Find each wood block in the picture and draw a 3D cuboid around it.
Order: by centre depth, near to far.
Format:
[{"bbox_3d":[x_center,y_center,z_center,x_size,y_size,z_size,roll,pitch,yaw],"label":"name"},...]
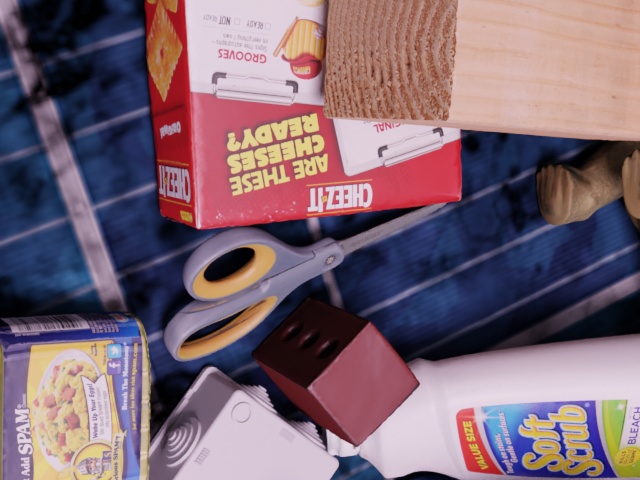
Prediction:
[{"bbox_3d":[0.111,-0.101,0.558,0.205,0.091,0.090,-1,96,-38],"label":"wood block"}]

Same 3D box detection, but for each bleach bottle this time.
[{"bbox_3d":[0.126,0.113,0.662,0.250,0.068,0.102,-5,123,-7],"label":"bleach bottle"}]

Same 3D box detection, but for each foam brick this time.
[{"bbox_3d":[0.007,0.074,0.612,0.053,0.078,0.051,-44,114,-16],"label":"foam brick"}]

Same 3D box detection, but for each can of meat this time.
[{"bbox_3d":[-0.136,0.087,0.553,0.083,0.058,0.102,-1,98,-29],"label":"can of meat"}]

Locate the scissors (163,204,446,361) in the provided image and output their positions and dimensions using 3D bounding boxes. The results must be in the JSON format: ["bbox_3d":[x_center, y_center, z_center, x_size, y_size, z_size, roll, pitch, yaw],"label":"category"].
[{"bbox_3d":[-0.004,0.001,0.607,0.201,0.016,0.096,-33,148,-18],"label":"scissors"}]

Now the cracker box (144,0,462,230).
[{"bbox_3d":[-0.010,-0.122,0.583,0.164,0.072,0.214,-7,100,-26],"label":"cracker box"}]

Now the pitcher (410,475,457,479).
[{"bbox_3d":[0.126,0.211,0.595,0.149,0.243,0.145,14,90,-28],"label":"pitcher"}]
